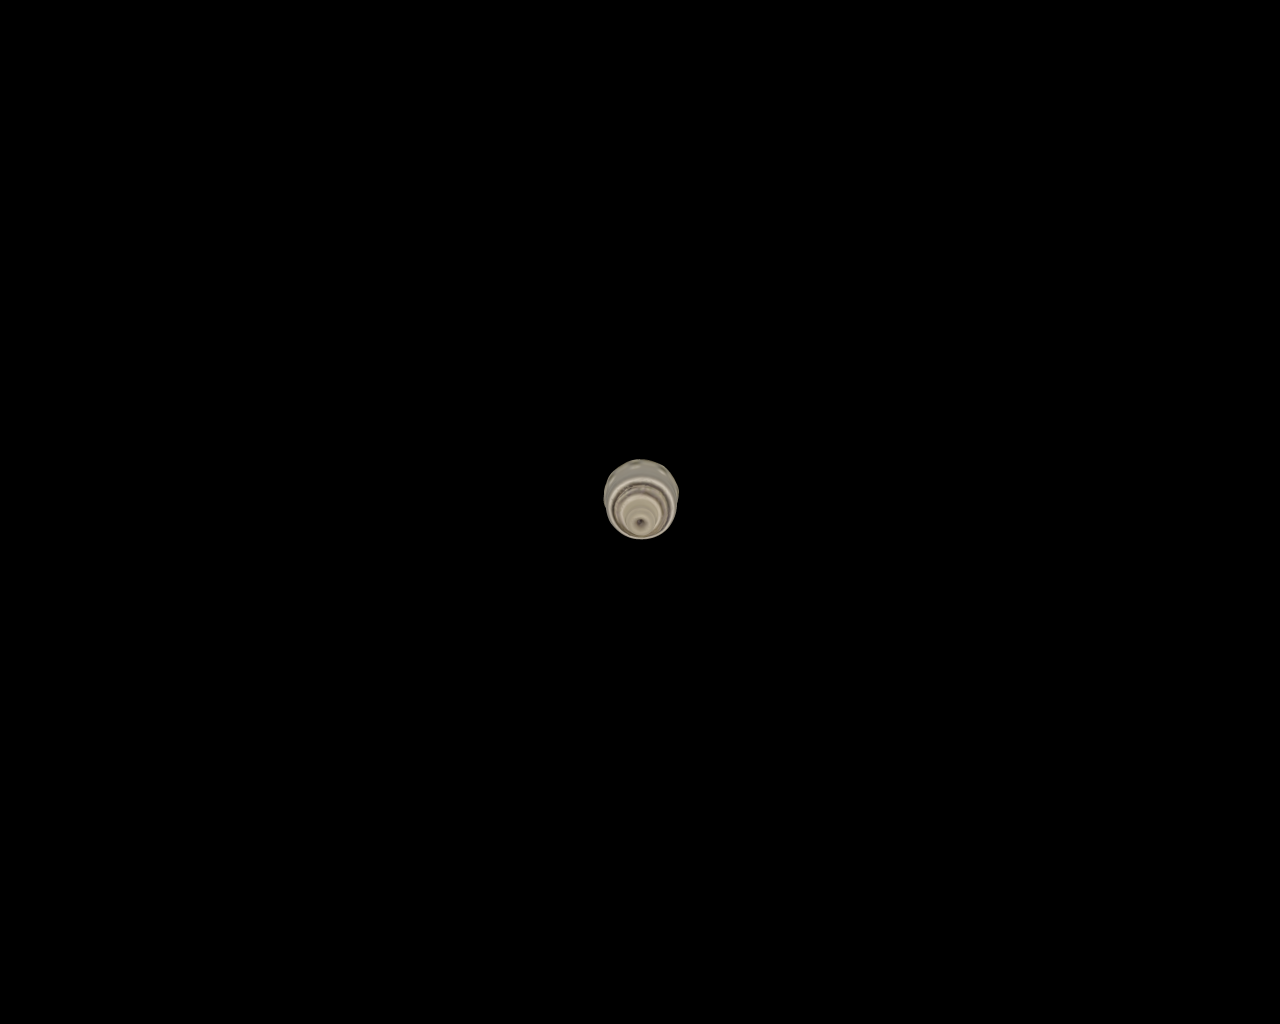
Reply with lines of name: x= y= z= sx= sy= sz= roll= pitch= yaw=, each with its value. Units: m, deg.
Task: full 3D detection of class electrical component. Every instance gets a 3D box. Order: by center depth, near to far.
electrical component: x=0.001 y=-0.003 z=0.650 sx=0.048 sy=0.048 sz=0.062 roll=0 pitch=19 yaw=0
